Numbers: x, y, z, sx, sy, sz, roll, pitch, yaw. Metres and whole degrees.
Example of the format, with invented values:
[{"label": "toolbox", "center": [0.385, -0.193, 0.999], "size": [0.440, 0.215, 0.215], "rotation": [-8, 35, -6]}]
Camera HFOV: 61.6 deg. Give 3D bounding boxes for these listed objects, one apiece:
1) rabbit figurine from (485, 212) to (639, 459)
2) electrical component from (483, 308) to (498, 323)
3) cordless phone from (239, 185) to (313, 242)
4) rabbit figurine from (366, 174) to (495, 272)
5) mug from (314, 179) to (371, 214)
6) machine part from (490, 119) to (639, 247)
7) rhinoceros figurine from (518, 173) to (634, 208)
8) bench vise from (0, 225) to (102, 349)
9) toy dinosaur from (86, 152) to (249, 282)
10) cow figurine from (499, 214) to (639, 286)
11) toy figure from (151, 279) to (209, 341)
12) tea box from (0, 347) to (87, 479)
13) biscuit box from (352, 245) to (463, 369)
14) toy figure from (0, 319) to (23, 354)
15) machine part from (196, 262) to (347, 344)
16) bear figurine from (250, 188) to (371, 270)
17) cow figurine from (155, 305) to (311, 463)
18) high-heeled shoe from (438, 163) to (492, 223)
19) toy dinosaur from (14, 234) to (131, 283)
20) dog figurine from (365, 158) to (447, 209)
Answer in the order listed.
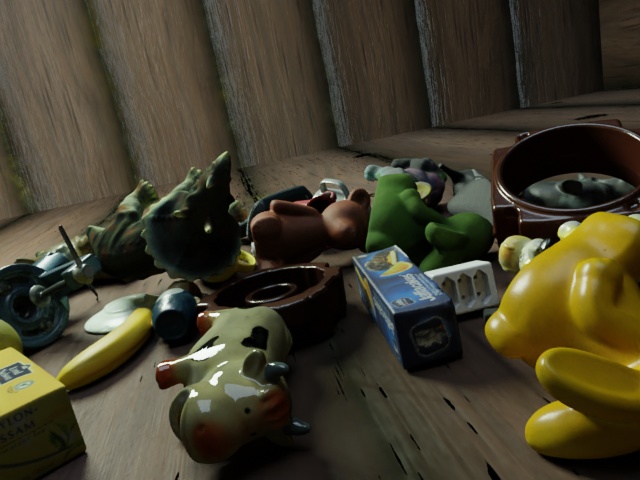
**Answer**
[{"label": "rabbit figurine", "center": [0.206, 0.075, 0.356], "size": [0.162, 0.121, 0.173], "rotation": [-20, 35, -21]}, {"label": "electrical component", "center": [0.213, 0.068, 0.540], "size": [0.094, 0.021, 0.063], "rotation": [-7, 15, 20]}, {"label": "cordless phone", "center": [-0.106, -0.035, 1.088], "size": [0.146, 0.088, 0.184], "rotation": [-25, 3, -41]}, {"label": "rabbit figurine", "center": [0.153, -0.014, 0.728], "size": [0.170, 0.121, 0.159], "rotation": [7, 21, 9]}, {"label": "mug", "center": [0.044, -0.064, 1.018], "size": [0.107, 0.109, 0.081], "rotation": [13, 34, 38]}, {"label": "machine part", "center": [0.325, -0.065, 0.688], "size": [0.202, 0.087, 0.201], "rotation": [-6, 42, 24]}, {"label": "rhinoceros figurine", "center": [0.383, -0.061, 0.818], "size": [0.191, 0.073, 0.112], "rotation": [-2, 11, 32]}, {"label": "bench vise", "center": [-0.383, 0.068, 0.760], "size": [0.241, 0.128, 0.224], "rotation": [-23, 15, 30]}, {"label": "toy dinosaur", "center": [-0.248, -0.002, 0.779], "size": [0.405, 0.131, 0.192], "rotation": [-18, 25, 29]}, {"label": "cow figurine", "center": [0.278, 0.026, 0.571], "size": [0.167, 0.068, 0.098], "rotation": [-7, 21, 21]}, {"label": "toy figure", "center": [-0.184, 0.085, 0.711], "size": [0.064, 0.057, 0.154], "rotation": [5, 11, -9]}, {"label": "tea box", "center": [-0.295, 0.160, 0.485], "size": [0.170, 0.068, 0.098], "rotation": [2, 21, 45]}, {"label": "biscuit box", "center": [0.085, 0.063, 0.575], "size": [0.059, 0.062, 0.203], "rotation": [-13, 14, -5]}, {"label": "toy figure", "center": [-0.424, 0.148, 0.587], "size": [0.180, 0.089, 0.082], "rotation": [-16, 22, -27]}, {"label": "machine part", "center": [-0.054, 0.078, 0.642], "size": [0.179, 0.056, 0.179], "rotation": [-11, 13, 3]}, {"label": "bear figurine", "center": [-0.002, -0.004, 0.804], "size": [0.196, 0.120, 0.132], "rotation": [-8, 17, -7]}, {"label": "cow figurine", "center": [-0.068, 0.117, 0.459], "size": [0.127, 0.085, 0.195], "rotation": [-15, 13, 11]}, {"label": "high-heeled shoe", "center": [0.292, -0.059, 0.943], "size": [0.145, 0.086, 0.249], "rotation": [27, 24, -31]}, {"label": "toy dinosaur", "center": [-0.437, 0.031, 1.022], "size": [0.471, 0.105, 0.199], "rotation": [-18, 12, -41]}, {"label": "dog figurine", "center": [0.176, -0.079, 0.974], "size": [0.192, 0.108, 0.219], "rotation": [-12, 18, -13]}]
